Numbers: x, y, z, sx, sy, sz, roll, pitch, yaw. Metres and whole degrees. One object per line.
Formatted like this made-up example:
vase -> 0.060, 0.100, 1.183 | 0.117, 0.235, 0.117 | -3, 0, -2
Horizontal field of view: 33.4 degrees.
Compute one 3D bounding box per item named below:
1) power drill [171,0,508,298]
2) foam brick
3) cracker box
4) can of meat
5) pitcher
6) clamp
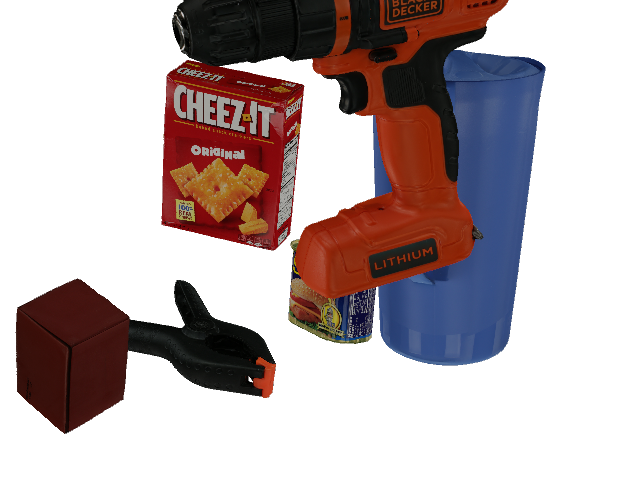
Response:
power drill -> 0.018, -0.064, 0.577 | 0.184, 0.188, 0.057 | -14, 33, -17
foam brick -> -0.163, 0.075, 0.699 | 0.053, 0.078, 0.051 | 33, 41, 27
cracker box -> -0.116, -0.106, 1.366 | 0.164, 0.214, 0.072 | 14, 29, 14
can of meat -> 0.012, 0.050, 1.080 | 0.057, 0.084, 0.102 | -7, 19, -37
pitcher -> 0.099, -0.025, 0.846 | 0.149, 0.243, 0.145 | -8, 21, -21
clamp -> -0.100, 0.080, 0.899 | 0.172, 0.039, 0.120 | 21, 34, 24
